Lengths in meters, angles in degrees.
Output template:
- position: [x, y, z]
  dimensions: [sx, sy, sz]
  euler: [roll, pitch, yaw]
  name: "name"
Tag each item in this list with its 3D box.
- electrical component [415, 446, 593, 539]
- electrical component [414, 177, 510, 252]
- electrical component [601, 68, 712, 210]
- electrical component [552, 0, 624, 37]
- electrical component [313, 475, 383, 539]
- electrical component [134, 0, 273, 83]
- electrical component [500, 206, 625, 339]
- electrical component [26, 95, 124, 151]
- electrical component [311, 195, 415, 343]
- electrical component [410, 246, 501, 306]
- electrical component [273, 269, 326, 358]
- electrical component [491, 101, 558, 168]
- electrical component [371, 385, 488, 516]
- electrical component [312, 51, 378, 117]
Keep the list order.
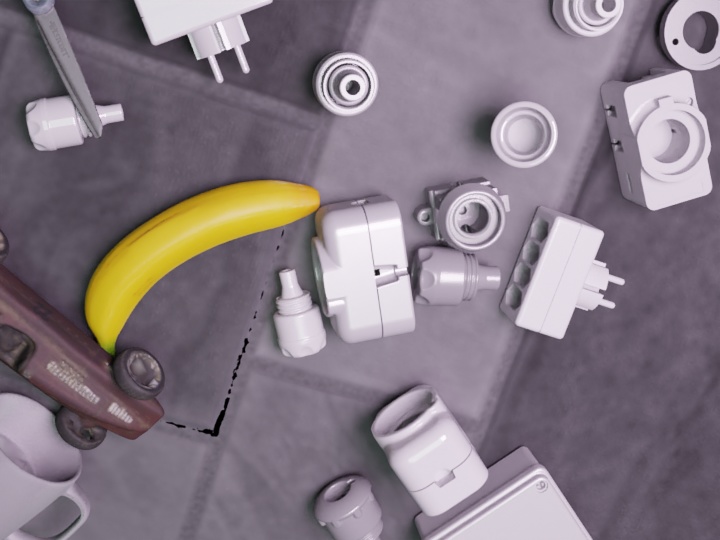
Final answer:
- position: [0.116, 0.211, 0.822]
  dimensions: [0.109, 0.056, 0.108]
  euler: [-34, 105, 1]
  name: "electrical component"
- position: [0.075, -0.040, 0.758]
  dimensions: [0.066, 0.055, 0.048]
  euler: [-11, 104, -5]
  name: "electrical component"
- position: [0.212, -0.093, 0.764]
  dimensions: [0.050, 0.055, 0.089]
  euler: [-17, 105, -4]
  name: "electrical component"
- position: [0.159, -0.180, 0.732]
  dimensions: [0.043, 0.062, 0.043]
  euler: [-2, 104, -7]
  name: "electrical component"
- position: [-0.003, 0.189, 0.808]
  dimensions: [0.048, 0.048, 0.062]
  euler: [-29, 112, 0]
  name: "electrical component"
- position: [-0.097, -0.163, 0.710]
  dimensions: [0.083, 0.047, 0.075]
  euler: [-21, 105, -3]
  name: "electrical component"
- position: [0.156, 0.007, 0.784]
  dimensions: [0.076, 0.047, 0.083]
  euler: [18, 100, -11]
  name: "electrical component"
- position: [-0.189, -0.100, 0.719]
  dimensions: [0.061, 0.035, 0.035]
  euler: [-11, 104, -8]
  name: "electrical component"
- position: [0.000, 0.000, 0.756]
  dimensions: [0.059, 0.053, 0.095]
  euler: [-10, 104, -8]
  name: "electrical component"
- position: [0.069, 0.005, 0.774]
  dimensions: [0.062, 0.043, 0.043]
  euler: [2, 103, -10]
  name: "electrical component"
- position: [-0.046, 0.030, 0.769]
  dimensions: [0.035, 0.035, 0.061]
  euler: [-13, 102, -5]
  name: "electrical component"
- position: [0.114, -0.093, 0.745]
  dimensions: [0.044, 0.065, 0.044]
  euler: [1, 96, 10]
  name: "electrical component"
- position: [0.047, 0.124, 0.772]
  dimensions: [0.054, 0.095, 0.059]
  euler: [-34, 105, 1]
  name: "electrical component"
- position: [-0.009, -0.124, 0.723]
  dimensions: [0.043, 0.062, 0.043]
  euler: [-2, 104, -7]
  name: "electrical component"
